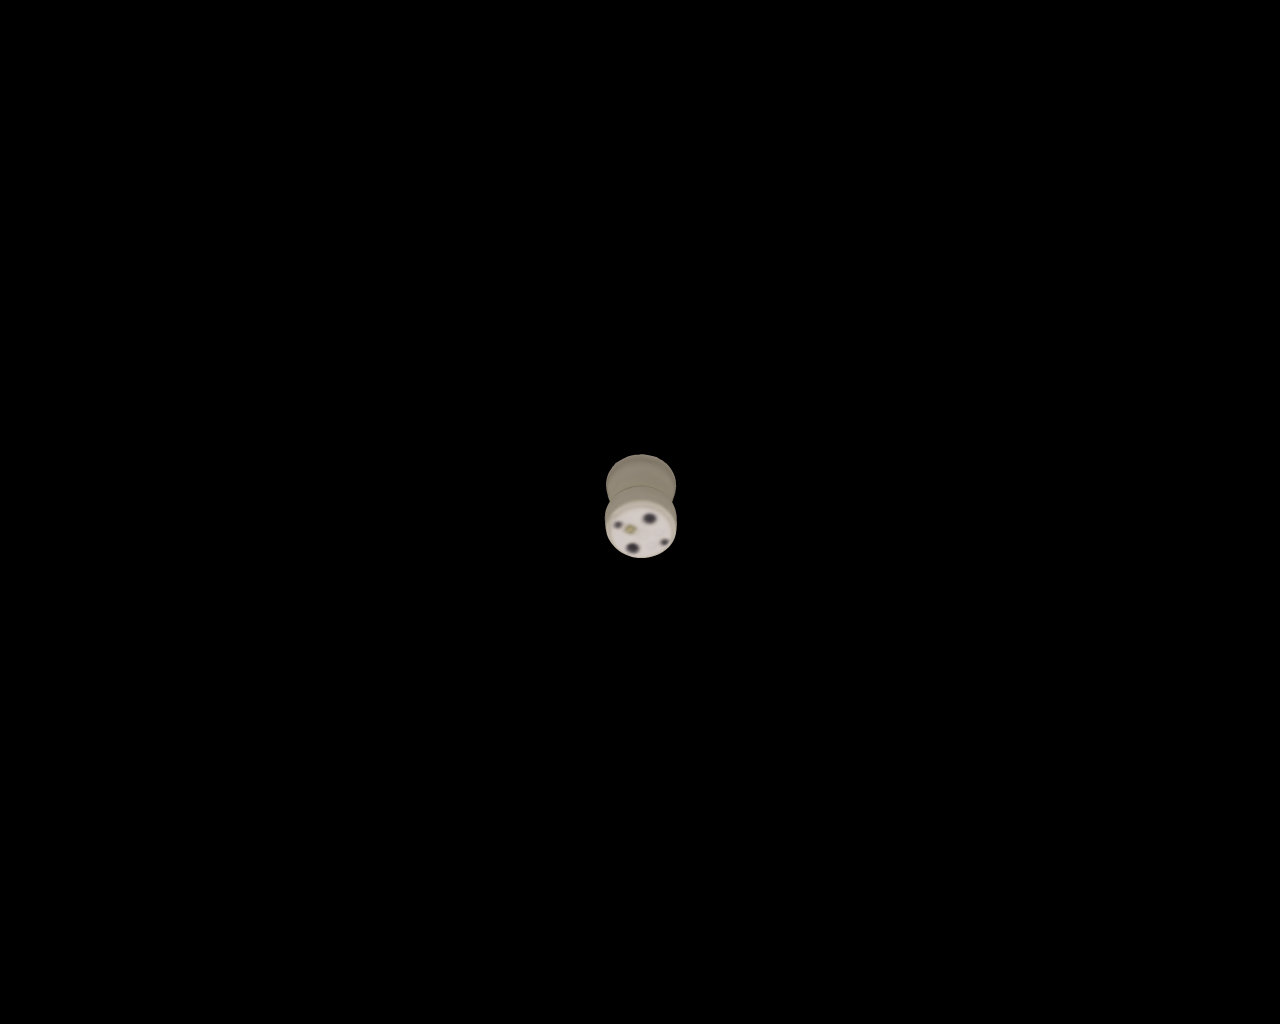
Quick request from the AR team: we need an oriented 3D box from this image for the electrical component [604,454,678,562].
[{"bbox_3d":[0.001,-0.003,0.650,0.045,0.044,0.055,0,34,0],"label":"electrical component"}]
